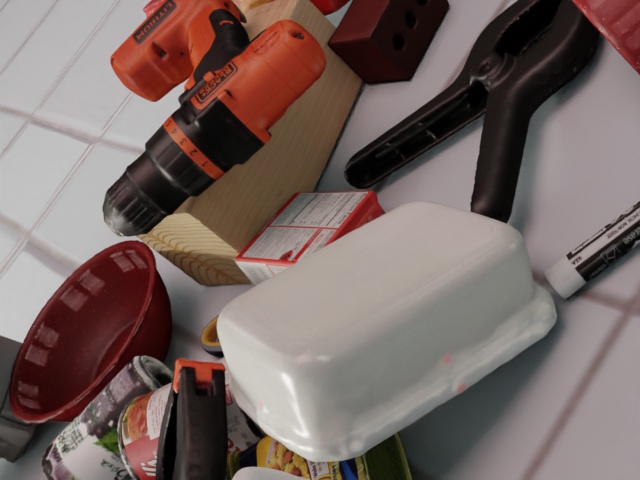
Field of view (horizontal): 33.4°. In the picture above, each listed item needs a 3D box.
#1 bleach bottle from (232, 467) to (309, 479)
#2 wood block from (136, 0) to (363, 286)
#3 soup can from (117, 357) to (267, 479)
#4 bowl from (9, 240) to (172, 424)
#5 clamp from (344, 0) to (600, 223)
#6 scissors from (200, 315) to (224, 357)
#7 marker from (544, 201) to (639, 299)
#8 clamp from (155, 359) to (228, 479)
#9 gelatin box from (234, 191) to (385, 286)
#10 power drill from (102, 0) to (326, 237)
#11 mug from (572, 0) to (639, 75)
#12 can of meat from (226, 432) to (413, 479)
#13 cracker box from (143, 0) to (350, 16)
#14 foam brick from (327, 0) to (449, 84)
[{"bbox_3d":[-0.054,0.236,0.483,0.251,0.068,0.103,-64,20,12],"label":"bleach bottle"},{"bbox_3d":[-0.053,-0.076,0.818,0.090,0.090,0.206,-6,52,47],"label":"wood block"},{"bbox_3d":[-0.066,0.112,0.662,0.102,0.068,0.068,-27,39,29],"label":"soup can"},{"bbox_3d":[-0.166,0.081,0.824,0.162,0.055,0.162,-31,37,26],"label":"bowl"},{"bbox_3d":[0.110,-0.099,0.697,0.210,0.036,0.165,-55,32,-13],"label":"clamp"},{"bbox_3d":[-0.016,0.068,0.694,0.202,0.016,0.096,-11,46,45],"label":"scissors"},{"bbox_3d":[0.170,-0.012,0.553,0.121,0.020,0.020,-39,34,15],"label":"marker"},{"bbox_3d":[-0.072,0.154,0.577,0.120,0.039,0.171,14,98,64],"label":"clamp"},{"bbox_3d":[-0.005,0.001,0.727,0.089,0.030,0.073,3,46,51],"label":"gelatin box"},{"bbox_3d":[-0.094,-0.102,0.757,0.184,0.057,0.188,-41,37,5],"label":"power drill"},{"bbox_3d":[0.200,-0.129,0.587,0.082,0.093,0.117,-43,68,19],"label":"mug"},{"bbox_3d":[0.002,0.136,0.566,0.084,0.057,0.102,-37,34,16],"label":"can of meat"},{"bbox_3d":[-0.030,-0.237,0.931,0.214,0.072,0.164,-7,31,46],"label":"cracker box"},{"bbox_3d":[0.053,-0.166,0.820,0.051,0.053,0.078,3,60,51],"label":"foam brick"}]
